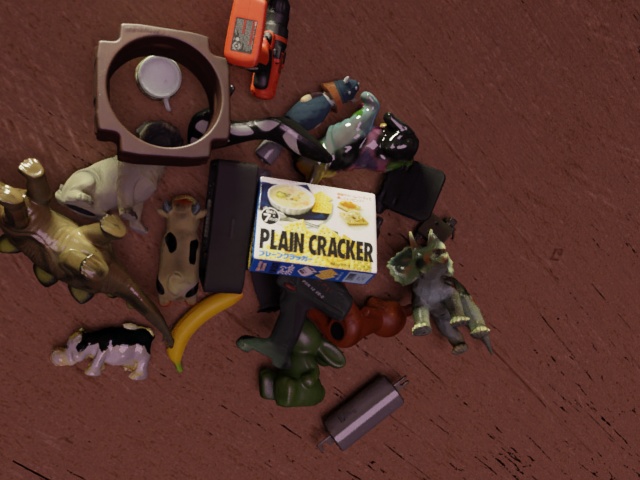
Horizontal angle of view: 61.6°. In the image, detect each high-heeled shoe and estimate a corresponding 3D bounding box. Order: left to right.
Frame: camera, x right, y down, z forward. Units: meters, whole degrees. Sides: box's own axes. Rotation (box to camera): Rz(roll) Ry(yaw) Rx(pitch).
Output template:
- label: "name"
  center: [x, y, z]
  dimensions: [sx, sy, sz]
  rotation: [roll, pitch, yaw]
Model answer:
- label: "high-heeled shoe"
  center: [-0.112, -0.163, 0.956]
  dimensions: [0.249, 0.086, 0.145]
  rotation: [33, 109, -5]

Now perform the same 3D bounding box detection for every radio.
- label: "radio"
  center: [-0.168, -0.029, 0.960]
  dimensions: [0.073, 0.131, 0.229]
  rotation: [7, 99, -19]

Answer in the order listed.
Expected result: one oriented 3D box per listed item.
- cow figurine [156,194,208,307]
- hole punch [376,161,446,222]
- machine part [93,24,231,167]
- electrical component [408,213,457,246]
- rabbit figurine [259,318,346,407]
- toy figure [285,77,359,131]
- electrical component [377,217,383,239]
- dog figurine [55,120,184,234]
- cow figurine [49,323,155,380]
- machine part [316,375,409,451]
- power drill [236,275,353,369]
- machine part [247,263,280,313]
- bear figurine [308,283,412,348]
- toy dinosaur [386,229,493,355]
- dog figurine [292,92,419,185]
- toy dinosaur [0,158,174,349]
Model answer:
- label: "cow figurine"
  center: [-0.245, 0.010, 0.938]
  dimensions: [0.085, 0.127, 0.195]
  rotation: [5, 69, -13]
- label: "hole punch"
  center: [0.185, -0.102, 1.099]
  dimensions: [0.116, 0.092, 0.142]
  rotation: [24, 96, 10]
- label: "machine part"
  center: [-0.247, -0.219, 0.842]
  dimensions: [0.201, 0.087, 0.201]
  rotation: [-1, 87, -23]
- label: "electrical component"
  center: [0.247, -0.011, 1.152]
  dimensions: [0.078, 0.045, 0.102]
  rotation: [35, 85, 7]
- label: "rabbit figurine"
  center: [-0.029, 0.239, 1.072]
  dimensions: [0.159, 0.121, 0.170]
  rotation: [9, 83, -24]
- label: "toy figure"
  center: [0.006, -0.259, 1.012]
  dimensions: [0.154, 0.064, 0.058]
  rotation: [-37, 73, -13]
- label: "electrical component"
  center: [0.098, -0.011, 1.097]
  dimensions: [0.063, 0.021, 0.094]
  rotation: [33, 79, -53]
- label: "dog figurine"
  center: [-0.340, -0.125, 0.916]
  dimensions: [0.172, 0.121, 0.190]
  rotation: [17, 73, -11]
- label: "cow figurine"
  center: [-0.388, 0.192, 0.964]
  dimensions: [0.167, 0.068, 0.098]
  rotation: [13, 91, -24]
- label: "machine part"
  center: [0.093, 0.370, 1.155]
  dimensions: [0.243, 0.079, 0.079]
  rotation: [-34, 109, -9]
- label: "power drill"
  center: [-0.072, 0.115, 0.984]
  dimensions: [0.232, 0.086, 0.207]
  rotation: [30, 86, -5]
- label: "machine part"
  center: [-0.101, 0.077, 1.043]
  dimensions: [0.084, 0.039, 0.138]
  rotation: [-1, 110, 12]
- label: "bear figurine"
  center: [0.093, 0.148, 1.103]
  dimensions: [0.196, 0.132, 0.120]
  rotation: [-12, 149, -43]
- label: "toy dinosaur"
  center: [0.261, 0.121, 1.127]
  dimensions: [0.131, 0.192, 0.404]
  rotation: [-22, 146, 20]
- label: "dog figurine"
  center: [0.056, -0.154, 1.020]
  dimensions: [0.191, 0.108, 0.219]
  rotation: [41, 91, -3]
- label: "toy dinosaur"
  center: [-0.389, 0.024, 0.862]
  dimensions: [0.471, 0.199, 0.105]
  rotation: [47, 51, -18]
